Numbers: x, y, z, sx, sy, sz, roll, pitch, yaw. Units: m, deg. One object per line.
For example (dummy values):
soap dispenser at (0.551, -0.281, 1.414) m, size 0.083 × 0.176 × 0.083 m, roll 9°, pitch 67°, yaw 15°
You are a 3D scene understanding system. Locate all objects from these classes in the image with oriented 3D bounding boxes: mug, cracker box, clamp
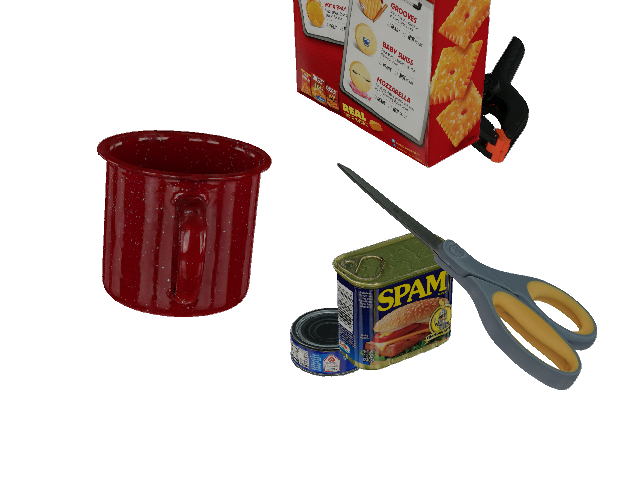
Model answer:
mug at (-0.074, -0.006, 0.572) m, size 0.093 × 0.081 × 0.117 m, roll 1°, pitch 19°, yaw -15°
cracker box at (0.054, -0.188, 0.841) m, size 0.072 × 0.214 × 0.164 m, roll -29°, pitch 46°, yaw -30°
clamp at (0.142, -0.144, 1.016) m, size 0.120 × 0.039 × 0.171 m, roll 1°, pitch 44°, yaw 1°

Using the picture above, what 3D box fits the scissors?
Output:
scissors at (0.100, 0.013, 0.681) m, size 0.096 × 0.016 × 0.202 m, roll -9°, pitch 49°, yaw -44°

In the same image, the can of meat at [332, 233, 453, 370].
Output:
can of meat at (0.062, 0.050, 0.880) m, size 0.101 × 0.084 × 0.058 m, roll -17°, pitch 31°, yaw -27°

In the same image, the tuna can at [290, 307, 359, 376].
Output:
tuna can at (0.010, 0.106, 1.134) m, size 0.086 × 0.034 × 0.086 m, roll -2°, pitch 28°, yaw 1°
